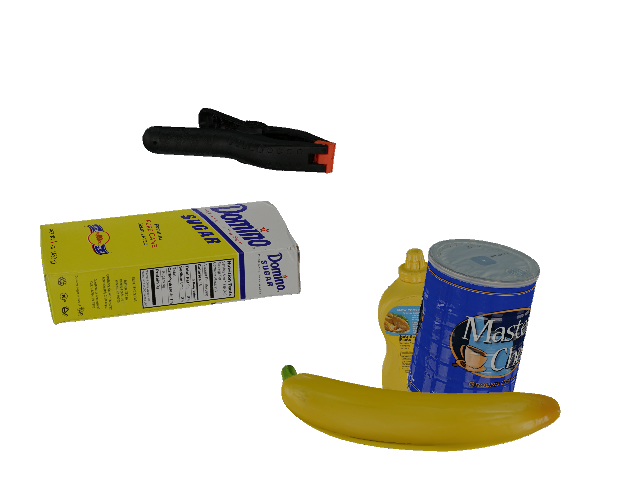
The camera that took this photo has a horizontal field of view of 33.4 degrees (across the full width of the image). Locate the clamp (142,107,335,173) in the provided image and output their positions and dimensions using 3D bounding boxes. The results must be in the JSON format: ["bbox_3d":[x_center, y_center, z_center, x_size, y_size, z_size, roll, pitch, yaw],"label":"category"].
[{"bbox_3d":[-0.073,-0.089,0.977,0.172,0.039,0.120,13,27,28],"label":"clamp"}]

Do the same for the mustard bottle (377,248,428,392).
[{"bbox_3d":[0.118,0.102,1.292,0.096,0.192,0.058,-3,21,6],"label":"mustard bottle"}]

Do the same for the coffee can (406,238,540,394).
[{"bbox_3d":[0.141,0.082,1.001,0.103,0.140,0.103,6,20,-3],"label":"coffee can"}]

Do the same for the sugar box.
[{"bbox_3d":[-0.110,0.012,0.772,0.176,0.048,0.093,-9,26,-13],"label":"sugar box"}]

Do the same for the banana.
[{"bbox_3d":[0.053,0.108,0.698,0.198,0.037,0.069,6,32,21],"label":"banana"}]
